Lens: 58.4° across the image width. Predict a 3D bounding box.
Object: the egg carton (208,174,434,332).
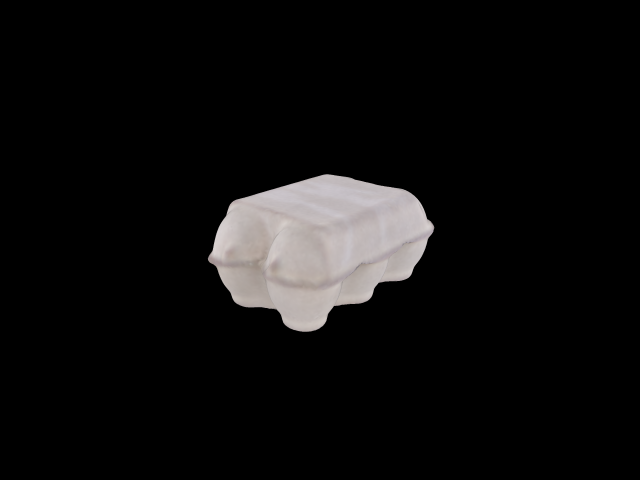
[{"bbox_3d":[0.004,0.001,0.400,0.107,0.069,0.151,17,27,37],"label":"egg carton"}]
